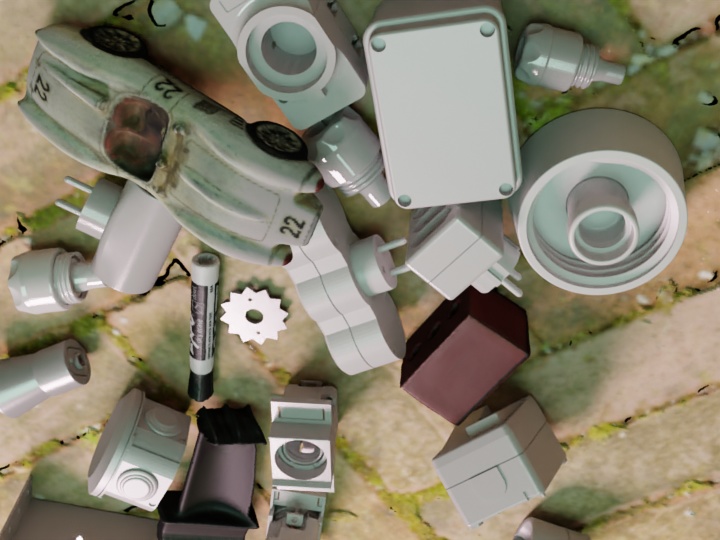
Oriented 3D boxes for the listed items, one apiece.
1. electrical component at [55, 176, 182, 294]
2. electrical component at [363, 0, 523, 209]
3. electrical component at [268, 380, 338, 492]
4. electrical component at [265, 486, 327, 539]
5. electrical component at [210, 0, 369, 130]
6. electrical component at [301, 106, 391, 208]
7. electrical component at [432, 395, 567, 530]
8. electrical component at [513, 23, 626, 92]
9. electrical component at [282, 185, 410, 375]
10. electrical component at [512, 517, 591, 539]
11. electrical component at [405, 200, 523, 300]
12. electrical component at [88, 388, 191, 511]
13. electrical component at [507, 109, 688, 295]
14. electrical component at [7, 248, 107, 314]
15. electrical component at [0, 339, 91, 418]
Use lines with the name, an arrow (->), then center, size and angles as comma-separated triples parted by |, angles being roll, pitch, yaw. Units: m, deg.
electrical component -> -0.155, -0.035, 0.689 | 0.079, 0.044, 0.077 | 26, 121, -10
electrical component -> 0.049, -0.097, 0.617 | 0.078, 0.057, 0.113 | -6, 119, 10
electrical component -> -0.038, 0.116, 0.761 | 0.042, 0.063, 0.081 | 2, 123, 4
electrical component -> -0.051, 0.206, 0.820 | 0.042, 0.063, 0.081 | 8, 122, 0
electrical component -> -0.038, -0.132, 0.608 | 0.050, 0.055, 0.089 | -26, 116, 21
electrical component -> -0.004, -0.065, 0.654 | 0.043, 0.043, 0.062 | -32, 115, 23
electrical component -> 0.097, 0.126, 0.744 | 0.062, 0.096, 0.061 | -31, 86, 23
electrical component -> 0.120, -0.118, 0.612 | 0.061, 0.035, 0.035 | 13, 123, -5
electrical component -> 0.000, 0.000, 0.689 | 0.074, 0.052, 0.138 | -20, 117, 18
electrical component -> 0.142, 0.218, 0.813 | 0.047, 0.055, 0.055 | 23, 122, -4
electrical component -> 0.073, -0.012, 0.666 | 0.077, 0.065, 0.047 | 38, 118, -17
electrical component -> -0.160, 0.130, 0.775 | 0.051, 0.080, 0.080 | 25, 122, -16
electrical component -> 0.144, -0.035, 0.646 | 0.108, 0.060, 0.108 | 3, 122, 4
electrical component -> -0.200, 0.006, 0.721 | 0.062, 0.043, 0.043 | -7, 121, 8
electrical component -> -0.227, 0.075, 0.770 | 0.065, 0.044, 0.044 | -21, 118, 13
